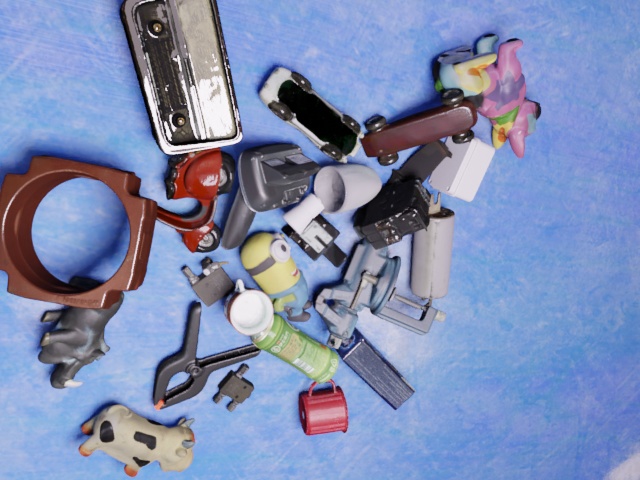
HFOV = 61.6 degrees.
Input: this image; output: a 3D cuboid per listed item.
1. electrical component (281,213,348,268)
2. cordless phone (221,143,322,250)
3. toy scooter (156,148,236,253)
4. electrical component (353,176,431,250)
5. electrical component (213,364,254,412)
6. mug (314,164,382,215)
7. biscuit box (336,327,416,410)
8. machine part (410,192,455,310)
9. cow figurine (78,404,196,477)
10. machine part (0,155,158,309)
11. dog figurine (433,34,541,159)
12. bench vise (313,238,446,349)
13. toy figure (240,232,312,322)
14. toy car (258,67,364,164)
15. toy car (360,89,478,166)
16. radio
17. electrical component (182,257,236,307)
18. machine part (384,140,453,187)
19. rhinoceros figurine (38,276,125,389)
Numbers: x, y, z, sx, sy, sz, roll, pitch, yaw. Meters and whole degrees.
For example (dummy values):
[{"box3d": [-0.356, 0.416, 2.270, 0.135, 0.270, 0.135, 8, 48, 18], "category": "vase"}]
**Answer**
[{"box3d": [-0.002, -0.003, 0.969, 0.119, 0.048, 0.075, 39, 92, -28], "category": "electrical component"}, {"box3d": [-0.090, -0.064, 0.891, 0.146, 0.089, 0.184, -25, 148, -55], "category": "cordless phone"}, {"box3d": [-0.214, -0.067, 0.853, 0.135, 0.075, 0.183, 8, 110, -22], "category": "toy scooter"}, {"box3d": [0.126, -0.046, 0.954, 0.134, 0.115, 0.058, -21, 118, 26], "category": "electrical component"}, {"box3d": [-0.158, 0.282, 1.025, 0.063, 0.021, 0.094, 40, 90, -28], "category": "electrical component"}, {"box3d": [0.051, -0.084, 0.943, 0.107, 0.081, 0.109, -14, 146, -37], "category": "mug"}, {"box3d": [0.111, 0.262, 1.100, 0.063, 0.059, 0.202, -43, 118, -1], "category": "biscuit box"}, {"box3d": [0.219, 0.024, 1.046, 0.079, 0.079, 0.243, -9, 112, -18], "category": "machine part"}, {"box3d": [-0.308, 0.353, 0.955, 0.127, 0.086, 0.194, -43, 117, 13], "category": "cow figurine"}, {"box3d": [-0.347, -0.011, 0.773, 0.201, 0.087, 0.201, 10, 90, -5], "category": "machine part"}, {"box3d": [0.309, -0.245, 0.973, 0.191, 0.109, 0.219, -26, 118, -11], "category": "dog figurine"}, {"box3d": [0.115, 0.121, 1.002, 0.241, 0.129, 0.223, 23, 77, -4], "category": "bench vise"}, {"box3d": [-0.074, 0.068, 0.950, 0.089, 0.082, 0.180, -26, 119, -9], "category": "toy figure"}, {"box3d": [-0.009, -0.204, 0.893, 0.201, 0.056, 0.073, 34, 88, -29], "category": "toy car"}, {"box3d": [0.171, -0.194, 0.935, 0.202, 0.053, 0.089, -15, 123, 21], "category": "toy car"}, {"box3d": [-0.202, -0.247, 0.791, 0.131, 0.073, 0.229, -16, 113, -16], "category": "radio"}, {"box3d": [-0.180, 0.075, 0.930, 0.078, 0.045, 0.102, -31, 116, -10], "category": "electrical component"}, {"box3d": [0.185, -0.126, 1.000, 0.084, 0.039, 0.139, 34, 105, -19], "category": "machine part"}, {"box3d": [-0.389, 0.150, 0.867, 0.112, 0.073, 0.190, 28, 95, -38], "category": "rhinoceros figurine"}]
